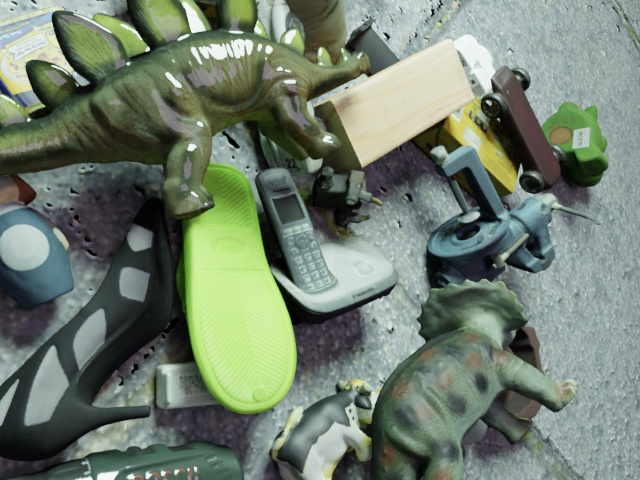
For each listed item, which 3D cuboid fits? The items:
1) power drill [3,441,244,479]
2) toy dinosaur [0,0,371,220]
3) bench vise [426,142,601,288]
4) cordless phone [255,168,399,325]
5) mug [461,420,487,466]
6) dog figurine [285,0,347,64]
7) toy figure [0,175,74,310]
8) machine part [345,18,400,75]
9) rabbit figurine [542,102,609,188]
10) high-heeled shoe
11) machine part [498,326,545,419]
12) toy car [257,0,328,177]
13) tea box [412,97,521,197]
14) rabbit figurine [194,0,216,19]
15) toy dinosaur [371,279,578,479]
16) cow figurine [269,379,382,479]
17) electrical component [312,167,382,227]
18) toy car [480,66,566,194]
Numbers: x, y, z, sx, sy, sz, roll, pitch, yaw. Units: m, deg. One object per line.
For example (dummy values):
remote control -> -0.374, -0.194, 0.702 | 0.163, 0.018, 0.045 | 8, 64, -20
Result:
power drill -> -0.171, 0.287, 0.468 | 0.232, 0.086, 0.207 | -5, 76, -38
toy dinosaur -> -0.138, -0.121, 0.486 | 0.471, 0.105, 0.198 | -27, 103, -27
bench vise -> 0.233, -0.038, 0.751 | 0.224, 0.129, 0.240 | -33, 110, 0
cordless phone -> 0.000, -0.002, 0.634 | 0.146, 0.089, 0.184 | -18, 87, -35
mug -> 0.149, 0.240, 0.693 | 0.107, 0.081, 0.109 | -1, 83, -24
dog figurine -> 0.005, -0.280, 0.624 | 0.172, 0.191, 0.121 | 15, 73, -33
toy figure -> -0.268, -0.016, 0.468 | 0.064, 0.058, 0.154 | -32, 98, -55
machine part -> 0.098, -0.254, 0.778 | 0.138, 0.039, 0.084 | 39, 70, -24
rabbit figurine -> 0.461, -0.162, 0.981 | 0.170, 0.121, 0.159 | 29, 57, -47
high-heeled shoe -> -0.218, 0.070, 0.496 | 0.145, 0.086, 0.249 | -1, 59, -3
machine part -> 0.254, 0.184, 0.786 | 0.179, 0.056, 0.179 | 8, 76, -32
toy car -> -0.045, -0.169, 0.613 | 0.056, 0.074, 0.201 | -38, 120, -49
tea box -> 0.232, -0.147, 0.827 | 0.169, 0.068, 0.098 | 38, 62, -24
rabbit figurine -> -0.156, -0.334, 0.571 | 0.162, 0.122, 0.173 | -1, 102, -13
toy dinosaur -> 0.134, 0.183, 0.595 | 0.192, 0.131, 0.405 | 42, 55, 19
cow figurine -> 0.019, 0.209, 0.615 | 0.167, 0.068, 0.098 | -39, 97, -35
electrical component -> 0.030, -0.052, 0.658 | 0.078, 0.102, 0.045 | 2, 72, -11
toy car -> 0.302, -0.162, 0.805 | 0.089, 0.053, 0.202 | -45, 111, -22
